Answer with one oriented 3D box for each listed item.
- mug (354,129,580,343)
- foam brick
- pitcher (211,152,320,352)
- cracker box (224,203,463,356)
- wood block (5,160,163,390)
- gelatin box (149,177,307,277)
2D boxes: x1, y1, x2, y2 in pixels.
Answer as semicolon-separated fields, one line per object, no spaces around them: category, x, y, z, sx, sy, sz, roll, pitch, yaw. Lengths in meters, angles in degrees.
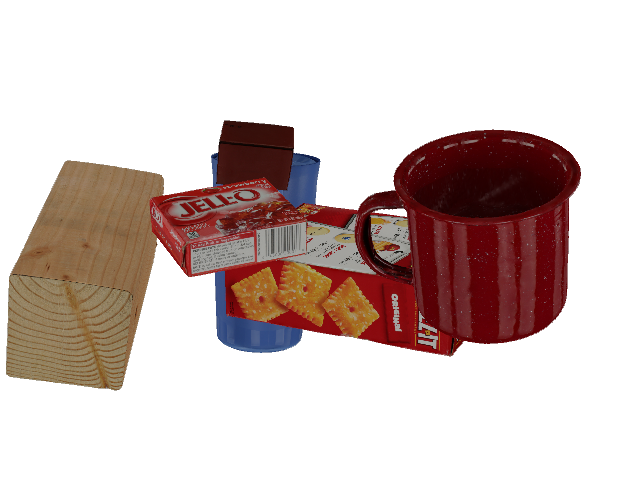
mug;0.076;0.000;0.560;0.117;0.081;0.093;-1;34;11
foam brick;-0.068;-0.090;1.122;0.078;0.051;0.053;6;31;-2
pitcher;-0.071;0.013;1.314;0.145;0.243;0.148;11;15;37
cracker box;0.044;0.031;0.967;0.214;0.072;0.164;9;21;23
wood block;-0.187;0.021;0.871;0.090;0.091;0.206;8;27;-6
gelatin box;-0.063;-0.011;0.725;0.089;0.030;0.073;-11;30;-23
